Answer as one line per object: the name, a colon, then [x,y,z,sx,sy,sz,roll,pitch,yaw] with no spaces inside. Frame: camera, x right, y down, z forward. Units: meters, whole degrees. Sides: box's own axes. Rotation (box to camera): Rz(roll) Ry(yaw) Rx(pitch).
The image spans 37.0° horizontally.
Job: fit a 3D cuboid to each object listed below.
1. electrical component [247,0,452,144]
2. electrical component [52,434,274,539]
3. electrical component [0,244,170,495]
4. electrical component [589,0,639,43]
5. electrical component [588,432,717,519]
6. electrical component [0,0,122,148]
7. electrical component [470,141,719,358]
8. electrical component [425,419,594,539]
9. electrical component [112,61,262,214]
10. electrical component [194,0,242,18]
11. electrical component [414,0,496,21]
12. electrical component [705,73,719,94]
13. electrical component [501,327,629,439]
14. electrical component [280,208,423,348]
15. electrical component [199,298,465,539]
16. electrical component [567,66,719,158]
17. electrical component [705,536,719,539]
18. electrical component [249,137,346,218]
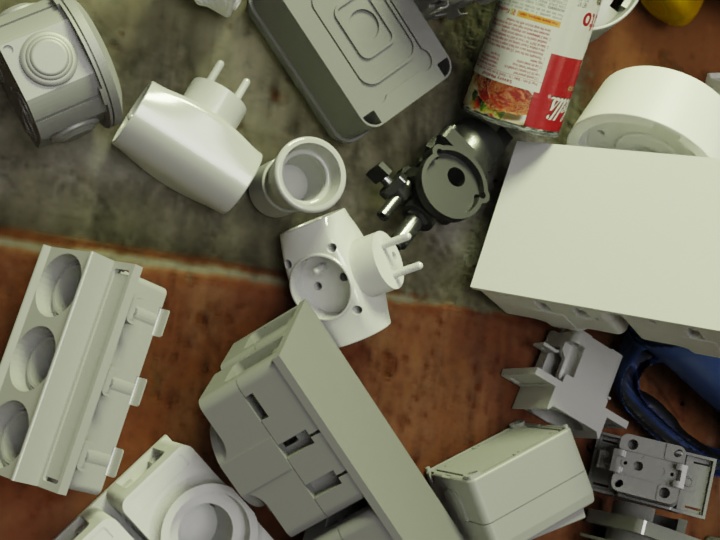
electrical component: [-0.008,-0.145,0.670,0.078,0.057,0.113,-38,101,-22]
electrical component: [-0.082,0.199,0.608,0.105,0.060,0.186,-43,103,-21]
electrical component: [-0.155,0.055,0.582,0.063,0.079,0.121,30,72,-49]
electrical component: [0.150,-0.208,0.755,0.099,0.064,0.099,0,92,-11]
electrical component: [0.196,0.137,0.726,0.081,0.064,0.042,11,79,19]
electrical component: [-0.167,-0.109,0.586,0.051,0.080,0.080,-28,97,-18]
electrical component: [0.178,-0.013,0.675,0.060,0.186,0.105,37,68,-53]
electrical component: [0.103,0.139,0.693,0.096,0.062,0.061,-22,95,-24]
electrical component: [-0.093,-0.086,0.636,0.077,0.043,0.079,33,74,-18]
electrical component: [-0.073,-0.206,0.625,0.048,0.100,0.099,28,75,-6]
electrical component: [0.057,-0.195,0.668,0.079,0.121,0.063,-16,95,-24]
electrical component: [0.315,-0.112,0.803,0.121,0.078,0.063,-6,117,-24]
electrical component: [0.143,0.075,0.727,0.081,0.042,0.063,31,73,-19]
electrical component: [0.000,0.000,0.654,0.044,0.079,0.077,-33,102,-63]
electrical component: [-0.012,0.122,0.611,0.060,0.105,0.186,-31,100,11]
electrical component: [0.203,-0.092,0.735,0.108,0.108,0.060,37,66,-17]
electrical component: [0.271,0.231,0.752,0.047,0.077,0.065,-36,100,-22]
electrical component: [-0.041,-0.052,0.643,0.044,0.065,0.044,2,84,-24]
